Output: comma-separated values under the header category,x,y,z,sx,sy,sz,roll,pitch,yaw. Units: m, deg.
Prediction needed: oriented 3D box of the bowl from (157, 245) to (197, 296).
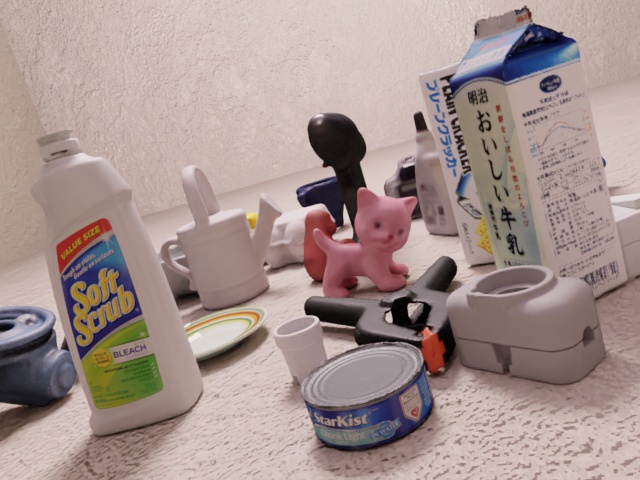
category,x,y,z,sx,sy,sz,roll,pitch,yaw
bowl,-0.202,0.044,0.924,0.167,0.075,0.167,-17,11,4

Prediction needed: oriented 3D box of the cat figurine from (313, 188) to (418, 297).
category,x,y,z,sx,sy,sz,roll,pitch,yaw
cat figurine,0.053,-0.002,0.650,0.127,0.118,0.067,-14,12,17

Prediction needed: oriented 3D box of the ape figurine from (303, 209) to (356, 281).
category,x,y,z,sx,sy,sz,roll,pitch,yaw
ape figurine,0.007,0.003,0.764,0.076,0.092,0.077,-22,12,-22

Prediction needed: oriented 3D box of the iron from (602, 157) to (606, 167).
category,x,y,z,sx,sy,sz,roll,pitch,yaw
iron,0.253,-0.111,0.815,0.257,0.141,0.119,-8,14,39

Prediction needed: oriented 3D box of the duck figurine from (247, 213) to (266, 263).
category,x,y,z,sx,sy,sz,roll,pitch,yaw
duck figurine,-0.114,-0.004,0.996,0.077,0.086,0.104,-18,11,-3

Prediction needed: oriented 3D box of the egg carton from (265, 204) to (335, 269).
category,x,y,z,sx,sy,sz,roll,pitch,yaw
egg carton,-0.036,-0.008,0.942,0.107,0.069,0.150,-13,12,19

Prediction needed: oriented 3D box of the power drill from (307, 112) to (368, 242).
category,x,y,z,sx,sy,sz,roll,pitch,yaw
power drill,0.043,-0.080,0.809,0.075,0.208,0.230,-15,11,11

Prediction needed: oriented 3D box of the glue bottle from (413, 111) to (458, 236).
category,x,y,z,sx,sy,sz,roll,pitch,yaw
glue bottle,0.157,-0.093,0.792,0.037,0.173,0.078,-21,12,-18

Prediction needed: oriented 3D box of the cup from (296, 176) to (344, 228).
category,x,y,z,sx,sy,sz,roll,pitch,yaw
cup,0.004,-0.061,1.072,0.091,0.095,0.118,-10,14,34

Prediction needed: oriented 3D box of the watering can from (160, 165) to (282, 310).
category,x,y,z,sx,sy,sz,roll,pitch,yaw
watering can,-0.139,-0.013,0.797,0.173,0.194,0.100,-20,12,-15

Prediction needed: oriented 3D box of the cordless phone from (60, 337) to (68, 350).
category,x,y,z,sx,sy,sz,roll,pitch,yaw
cordless phone,-0.294,0.053,0.731,0.094,0.185,0.147,-17,11,2

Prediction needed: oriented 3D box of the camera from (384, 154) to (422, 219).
category,x,y,z,sx,sy,sz,roll,pitch,yaw
camera,0.184,-0.106,1.000,0.143,0.101,0.137,-15,11,11

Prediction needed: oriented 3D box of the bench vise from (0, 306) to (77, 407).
category,x,y,z,sx,sy,sz,roll,pitch,yaw
bench vise,-0.387,0.090,0.603,0.207,0.220,0.121,-18,11,-3
